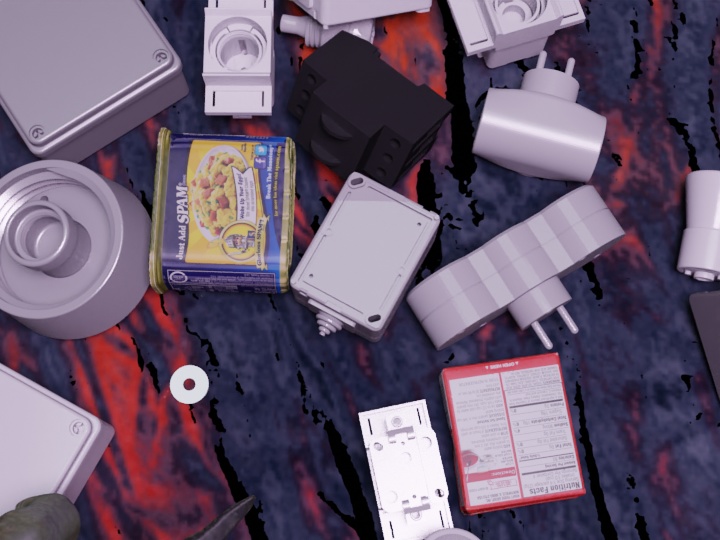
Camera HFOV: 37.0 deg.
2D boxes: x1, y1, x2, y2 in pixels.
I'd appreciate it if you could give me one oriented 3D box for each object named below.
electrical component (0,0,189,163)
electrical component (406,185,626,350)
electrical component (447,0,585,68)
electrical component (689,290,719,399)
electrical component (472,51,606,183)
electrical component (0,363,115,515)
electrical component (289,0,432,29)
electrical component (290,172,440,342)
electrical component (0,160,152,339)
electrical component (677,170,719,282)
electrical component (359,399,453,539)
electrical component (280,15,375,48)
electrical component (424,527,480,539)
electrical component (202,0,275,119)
[{"bbox_3d":[-0.185,-0.137,0.696,0.109,0.056,0.108,-33,79,-7],"label":"electrical component"},{"bbox_3d":[0.106,0.013,0.664,0.138,0.052,0.073,-30,79,-7],"label":"electrical component"},{"bbox_3d":[0.087,-0.201,0.707,0.079,0.063,0.121,-17,78,-4],"label":"electrical component"},{"bbox_3d":[0.246,0.049,0.632,0.048,0.100,0.099,-17,89,-8],"label":"electrical component"},{"bbox_3d":[0.119,-0.103,0.694,0.077,0.044,0.079,15,78,3],"label":"electrical component"},{"bbox_3d":[-0.222,0.114,0.639,0.109,0.056,0.108,28,79,6],"label":"electrical component"},{"bbox_3d":[-0.007,-0.197,0.682,0.096,0.061,0.061,-16,40,-25],"label":"electrical component"},{"bbox_3d":[0.000,0.000,0.662,0.062,0.061,0.096,28,79,6],"label":"electrical component"},{"bbox_3d":[-0.186,-0.015,0.659,0.108,0.060,0.108,-2,77,8],"label":"electrical component"},{"bbox_3d":[0.223,-0.026,0.680,0.044,0.044,0.065,13,82,3],"label":"electrical component"},{"bbox_3d":[0.027,0.119,0.635,0.042,0.064,0.081,-12,78,-2],"label":"electrical component"},{"bbox_3d":[-0.022,-0.159,0.712,0.061,0.035,0.035,9,77,4],"label":"electrical component"},{"bbox_3d":[0.048,0.179,0.620,0.044,0.065,0.044,4,60,-6],"label":"electrical component"},{"bbox_3d":[-0.076,-0.134,0.691,0.042,0.064,0.081,1,78,-1],"label":"electrical component"}]
